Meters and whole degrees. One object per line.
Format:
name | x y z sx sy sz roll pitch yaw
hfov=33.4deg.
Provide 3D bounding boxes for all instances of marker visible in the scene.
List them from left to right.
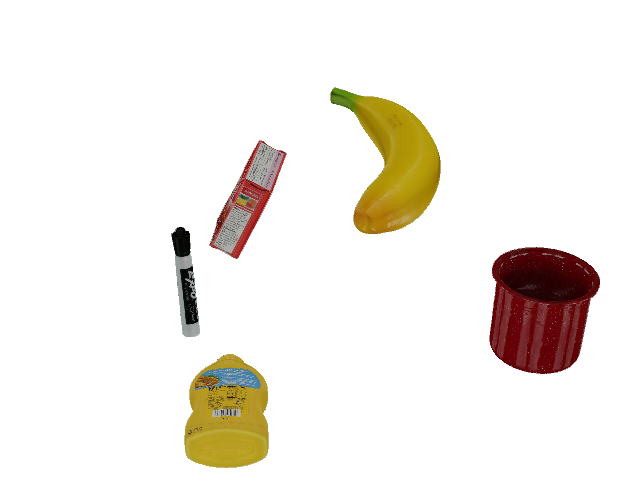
marker | -0.140 0.043 1.108 0.020 0.121 0.020 -2 24 1

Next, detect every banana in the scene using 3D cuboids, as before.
banana | 0.047 -0.052 0.719 0.069 0.037 0.198 -1 29 -4

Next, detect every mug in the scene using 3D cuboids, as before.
mug | 0.194 0.058 0.957 0.093 0.081 0.117 0 31 -3

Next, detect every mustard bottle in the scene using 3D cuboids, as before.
mustard bottle | -0.112 0.195 1.296 0.096 0.058 0.191 -2 27 -2

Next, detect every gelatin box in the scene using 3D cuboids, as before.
gelatin box | -0.063 -0.037 0.932 0.030 0.073 0.089 26 28 -7
